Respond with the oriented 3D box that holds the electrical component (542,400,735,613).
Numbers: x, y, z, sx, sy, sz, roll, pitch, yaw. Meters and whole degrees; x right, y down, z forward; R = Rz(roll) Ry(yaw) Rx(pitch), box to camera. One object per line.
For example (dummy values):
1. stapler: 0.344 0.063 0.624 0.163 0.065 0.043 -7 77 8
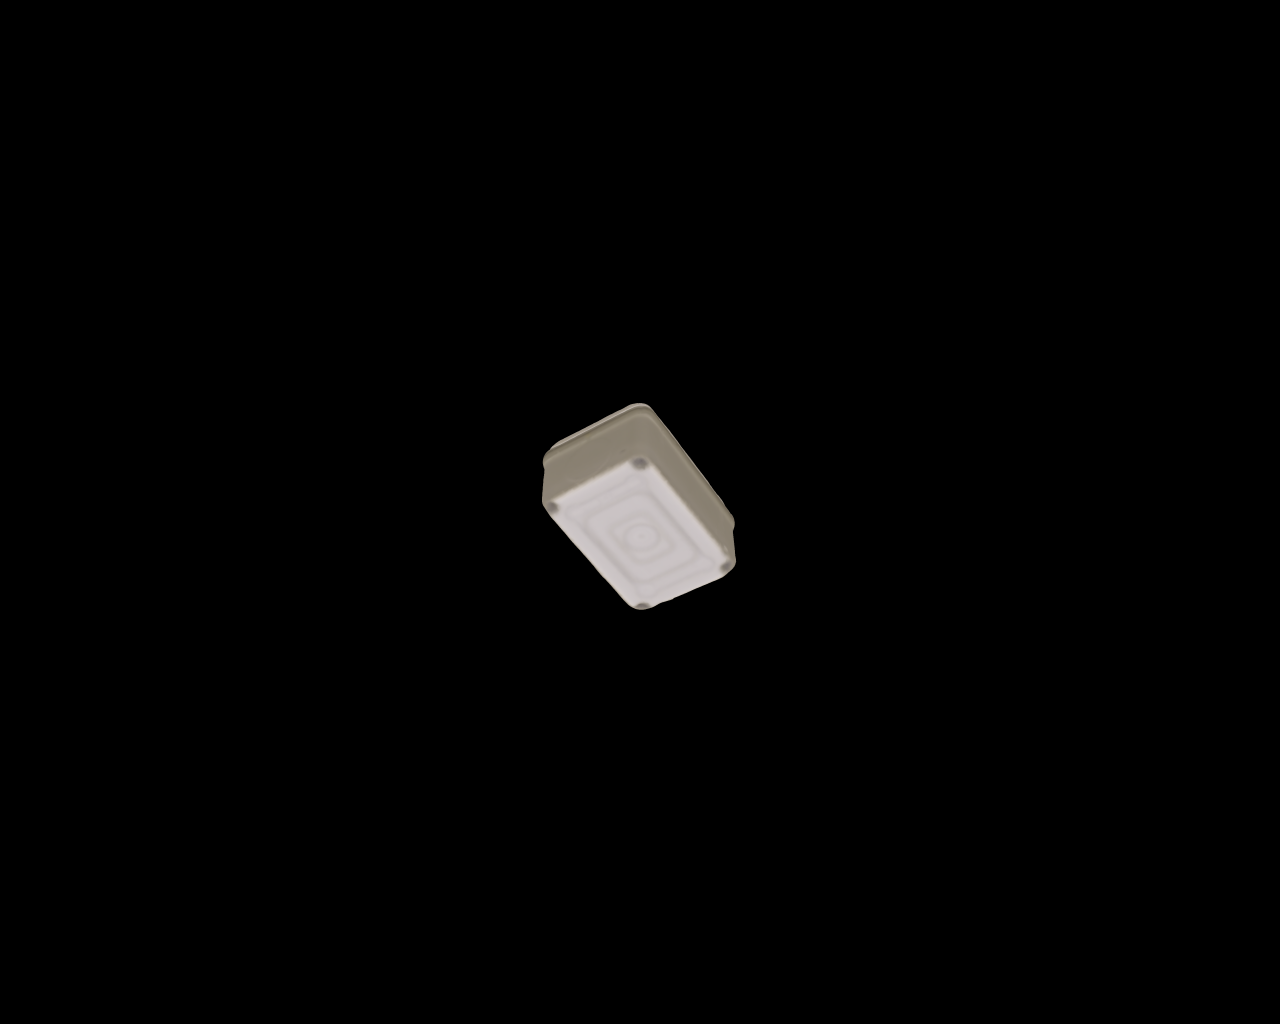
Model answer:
1. electrical component: 0.001 -0.003 0.650 0.078 0.057 0.113 -25 -54 20
